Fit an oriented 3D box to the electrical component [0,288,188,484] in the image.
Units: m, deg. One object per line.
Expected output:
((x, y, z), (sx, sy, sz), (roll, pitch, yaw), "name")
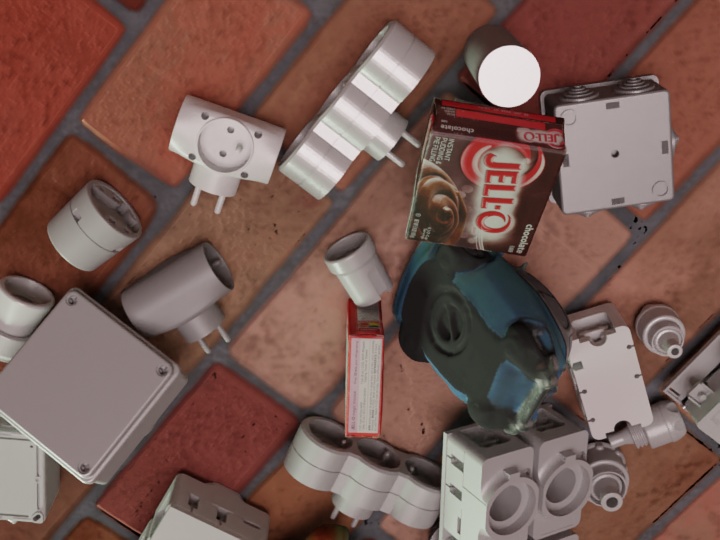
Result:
((-0.207, 0.089, 0.819), (0.109, 0.056, 0.108), (36, 79, 10), "electrical component")

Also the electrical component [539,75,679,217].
((0.184, -0.091, 0.795), (0.100, 0.048, 0.099), (-8, 110, 2), "electrical component")

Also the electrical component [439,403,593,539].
((0.125, 0.215, 0.879), (0.105, 0.060, 0.186), (-11, 113, -28), "electrical component")

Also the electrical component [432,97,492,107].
((0.089, -0.095, 0.785), (0.081, 0.063, 0.042), (11, 109, -4), "electrical component")

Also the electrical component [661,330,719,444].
((0.314, 0.080, 0.852), (0.079, 0.063, 0.121), (37, 106, -13), "electrical component")

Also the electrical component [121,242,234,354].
((-0.132, 0.030, 0.840), (0.077, 0.043, 0.079), (-30, 108, 10), "electrical component")

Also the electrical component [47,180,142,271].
((-0.201, -0.032, 0.811), (0.047, 0.055, 0.055), (-38, 106, 16), "electrical component")

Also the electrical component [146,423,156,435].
((-0.192, 0.105, 0.868), (0.062, 0.048, 0.048), (20, 109, 0), "electrical component")

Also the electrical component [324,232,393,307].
((0.000, 0.000, 0.833), (0.040, 0.040, 0.046), (-27, 114, 9), "electrical component")

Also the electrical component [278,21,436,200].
((0.010, -0.105, 0.787), (0.074, 0.052, 0.138), (37, 106, -13), "electrical component")

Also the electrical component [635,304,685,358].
((0.238, 0.051, 0.842), (0.035, 0.061, 0.035), (0, 111, -1), "electrical component")

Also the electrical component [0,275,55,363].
((-0.270, 0.039, 0.841), (0.045, 0.045, 0.055), (26, 108, -10), "electrical component")

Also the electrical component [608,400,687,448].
((0.235, 0.131, 0.886), (0.061, 0.035, 0.035), (-22, 109, 10), "electrical component")

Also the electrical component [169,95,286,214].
((-0.104, -0.080, 0.799), (0.077, 0.044, 0.079), (19, 109, -7), "electrical component")

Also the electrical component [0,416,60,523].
((-0.281, 0.160, 0.878), (0.062, 0.061, 0.096), (5, 110, -2), "electrical component")

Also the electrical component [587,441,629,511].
((0.201, 0.175, 0.887), (0.048, 0.062, 0.048), (0, 110, 0), "electrical component")

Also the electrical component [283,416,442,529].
((0.000, 0.181, 0.893), (0.138, 0.052, 0.073), (23, 109, -9), "electrical component")

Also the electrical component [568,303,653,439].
((0.193, 0.078, 0.855), (0.050, 0.055, 0.089), (-17, 110, 6), "electrical component")

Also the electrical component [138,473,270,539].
((-0.151, 0.258, 0.915), (0.089, 0.061, 0.150), (28, 108, -10), "electrical component")
